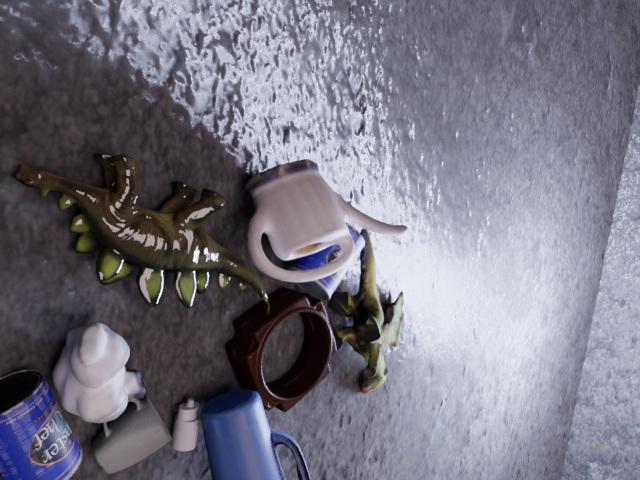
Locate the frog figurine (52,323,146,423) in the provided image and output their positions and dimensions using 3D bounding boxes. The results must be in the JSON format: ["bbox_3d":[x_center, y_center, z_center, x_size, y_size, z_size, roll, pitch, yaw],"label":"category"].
[{"bbox_3d":[-0.320,0.185,0.720,0.123,0.157,0.139,-14,73,-10],"label":"frog figurine"}]

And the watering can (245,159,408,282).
[{"bbox_3d":[0.003,-0.049,0.967,0.351,0.102,0.226,-19,77,-36],"label":"watering can"}]

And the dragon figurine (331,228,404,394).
[{"bbox_3d":[0.133,0.172,1.206,0.243,0.122,0.409,1,99,-60],"label":"dragon figurine"}]
